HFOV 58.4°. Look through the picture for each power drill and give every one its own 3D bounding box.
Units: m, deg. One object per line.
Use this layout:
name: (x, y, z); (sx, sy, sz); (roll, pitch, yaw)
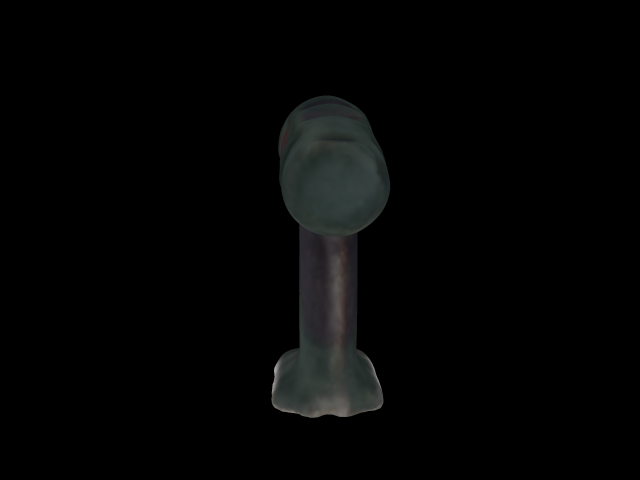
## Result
power drill: (0.004, 0.001, 0.400); (0.075, 0.208, 0.229); (0, 7, -3)
